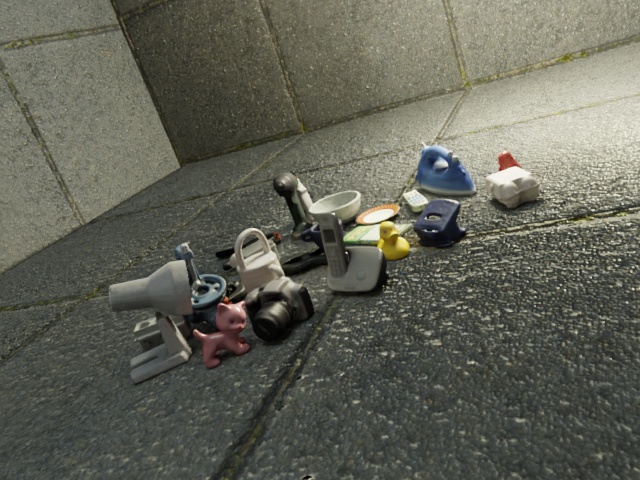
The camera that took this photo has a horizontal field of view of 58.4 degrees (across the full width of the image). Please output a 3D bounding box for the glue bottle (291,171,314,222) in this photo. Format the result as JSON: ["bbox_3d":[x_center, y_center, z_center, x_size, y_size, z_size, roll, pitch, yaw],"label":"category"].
[{"bbox_3d":[-0.062,-0.145,1.874,0.037,0.173,0.077,-30,22,-27],"label":"glue bottle"}]

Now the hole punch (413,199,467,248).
[{"bbox_3d":[0.286,-0.041,1.381,0.101,0.091,0.108,-31,22,-30],"label":"hole punch"}]

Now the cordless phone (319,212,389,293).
[{"bbox_3d":[0.066,0.024,1.273,0.147,0.185,0.094,-4,25,38],"label":"cordless phone"}]

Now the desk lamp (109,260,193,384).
[{"bbox_3d":[-0.352,0.168,1.244,0.203,0.214,0.117,-24,20,-13],"label":"desk lamp"}]

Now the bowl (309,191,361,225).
[{"bbox_3d":[0.054,-0.085,1.750,0.167,0.075,0.167,-17,19,7],"label":"bowl"}]

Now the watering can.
[{"bbox_3d":[-0.151,0.066,1.355,0.172,0.194,0.101,-9,22,28],"label":"watering can"}]

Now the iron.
[{"bbox_3d":[0.373,-0.217,1.697,0.119,0.142,0.257,-24,20,-13],"label":"iron"}]

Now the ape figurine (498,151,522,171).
[{"bbox_3d":[0.521,-0.205,1.595,0.076,0.092,0.078,-7,23,32],"label":"ape figurine"}]

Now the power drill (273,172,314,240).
[{"bbox_3d":[-0.084,-0.113,1.754,0.075,0.209,0.229,-18,19,5],"label":"power drill"}]

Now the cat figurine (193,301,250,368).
[{"bbox_3d":[-0.202,0.186,1.197,0.128,0.118,0.067,-25,20,-14],"label":"cat figurine"}]

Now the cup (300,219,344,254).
[{"bbox_3d":[0.014,0.005,1.512,0.117,0.095,0.091,-15,20,13],"label":"cup"}]

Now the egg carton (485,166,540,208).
[{"bbox_3d":[0.491,-0.137,1.475,0.107,0.069,0.150,-20,19,0],"label":"egg carton"}]

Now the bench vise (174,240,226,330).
[{"bbox_3d":[-0.314,0.106,1.366,0.206,0.220,0.122,-3,25,40],"label":"bench vise"}]

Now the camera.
[{"bbox_3d":[-0.106,0.149,1.232,0.142,0.101,0.137,-9,22,27],"label":"camera"}]

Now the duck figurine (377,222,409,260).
[{"bbox_3d":[0.170,-0.006,1.404,0.077,0.086,0.104,-23,20,-10],"label":"duck figurine"}]
